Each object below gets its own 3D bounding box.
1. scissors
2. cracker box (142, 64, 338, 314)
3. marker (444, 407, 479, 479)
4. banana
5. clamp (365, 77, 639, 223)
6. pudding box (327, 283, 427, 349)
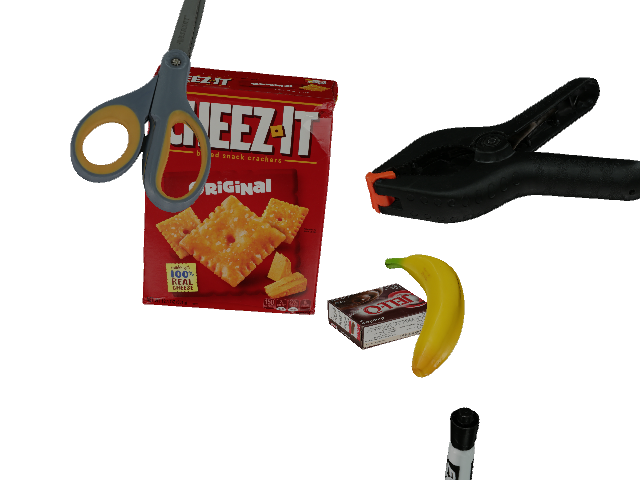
[{"bbox_3d":[-0.114,-0.108,0.697,0.096,0.202,0.016,0,-28,-12],"label":"scissors"},{"bbox_3d":[-0.075,-0.042,0.973,0.164,0.214,0.072,5,23,-2],"label":"cracker box"},{"bbox_3d":[0.093,0.158,0.718,0.020,0.121,0.020,0,37,0],"label":"marker"},{"bbox_3d":[0.113,0.066,1.075,0.070,0.037,0.198,-29,28,12],"label":"banana"},{"bbox_3d":[0.117,-0.044,0.664,0.171,0.039,0.120,-21,32,-2],"label":"clamp"},{"bbox_3d":[0.078,0.097,1.384,0.113,0.039,0.090,-14,24,-26],"label":"pudding box"}]
